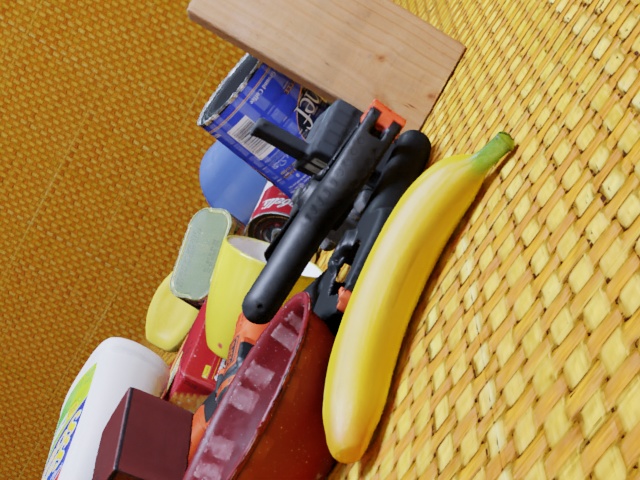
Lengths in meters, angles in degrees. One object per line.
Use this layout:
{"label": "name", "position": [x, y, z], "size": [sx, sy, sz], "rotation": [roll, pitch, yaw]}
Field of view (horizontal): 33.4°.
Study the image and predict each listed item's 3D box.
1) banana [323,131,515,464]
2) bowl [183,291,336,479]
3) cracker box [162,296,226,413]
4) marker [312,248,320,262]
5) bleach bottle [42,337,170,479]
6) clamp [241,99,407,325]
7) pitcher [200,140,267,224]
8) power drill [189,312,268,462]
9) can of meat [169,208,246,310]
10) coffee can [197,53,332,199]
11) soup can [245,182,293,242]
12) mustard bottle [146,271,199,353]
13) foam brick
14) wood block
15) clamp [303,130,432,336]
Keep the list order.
{"label": "banana", "position": [0.041, 0.027, 0.572], "size": [0.197, 0.037, 0.070], "rotation": [-63, 8, -17]}
{"label": "bowl", "position": [-0.025, 0.112, 0.617], "size": [0.162, 0.055, 0.162], "rotation": [-59, 9, 14]}
{"label": "cracker box", "position": [-0.123, 0.157, 0.986], "size": [0.214, 0.072, 0.164], "rotation": [-57, 9, 31]}
{"label": "marker", "position": [-0.007, 0.001, 0.997], "size": [0.020, 0.020, 0.121], "rotation": [-52, 12, 45]}
{"label": "bleach bottle", "position": [-0.173, 0.179, 0.788], "size": [0.103, 0.068, 0.251], "rotation": [-53, 15, 22]}
{"label": "clamp", "position": [-0.001, -0.018, 0.744], "size": [0.172, 0.039, 0.120], "rotation": [-56, 11, 28]}
{"label": "pitcher", "position": [-0.030, -0.124, 1.162], "size": [0.144, 0.149, 0.243], "rotation": [-48, 2, -40]}
{"label": "power drill", "position": [-0.078, 0.157, 0.788], "size": [0.188, 0.057, 0.184], "rotation": [-54, 13, 28]}
{"label": "can of meat", "position": [-0.098, 0.027, 1.067], "size": [0.083, 0.058, 0.102], "rotation": [40, -119, -54]}
{"label": "coffee can", "position": [-0.027, -0.101, 0.979], "size": [0.103, 0.140, 0.103], "rotation": [-45, 18, 19]}
{"label": "soup can", "position": [-0.029, -0.029, 1.067], "size": [0.069, 0.068, 0.102], "rotation": [-54, 10, 39]}
{"label": "mustard bottle", "position": [-0.135, 0.081, 1.239], "size": [0.096, 0.058, 0.191], "rotation": [-67, -14, 1]}
{"label": "foam brick", "position": [-0.124, 0.153, 0.741], "size": [0.053, 0.051, 0.078], "rotation": [-55, 21, 32]}
{"label": "wood block", "position": [0.002, -0.171, 0.875], "size": [0.090, 0.206, 0.091], "rotation": [-60, 8, 3]}
{"label": "clamp", "position": [0.032, 0.005, 0.703], "size": [0.164, 0.036, 0.210], "rotation": [-60, 5, 8]}
